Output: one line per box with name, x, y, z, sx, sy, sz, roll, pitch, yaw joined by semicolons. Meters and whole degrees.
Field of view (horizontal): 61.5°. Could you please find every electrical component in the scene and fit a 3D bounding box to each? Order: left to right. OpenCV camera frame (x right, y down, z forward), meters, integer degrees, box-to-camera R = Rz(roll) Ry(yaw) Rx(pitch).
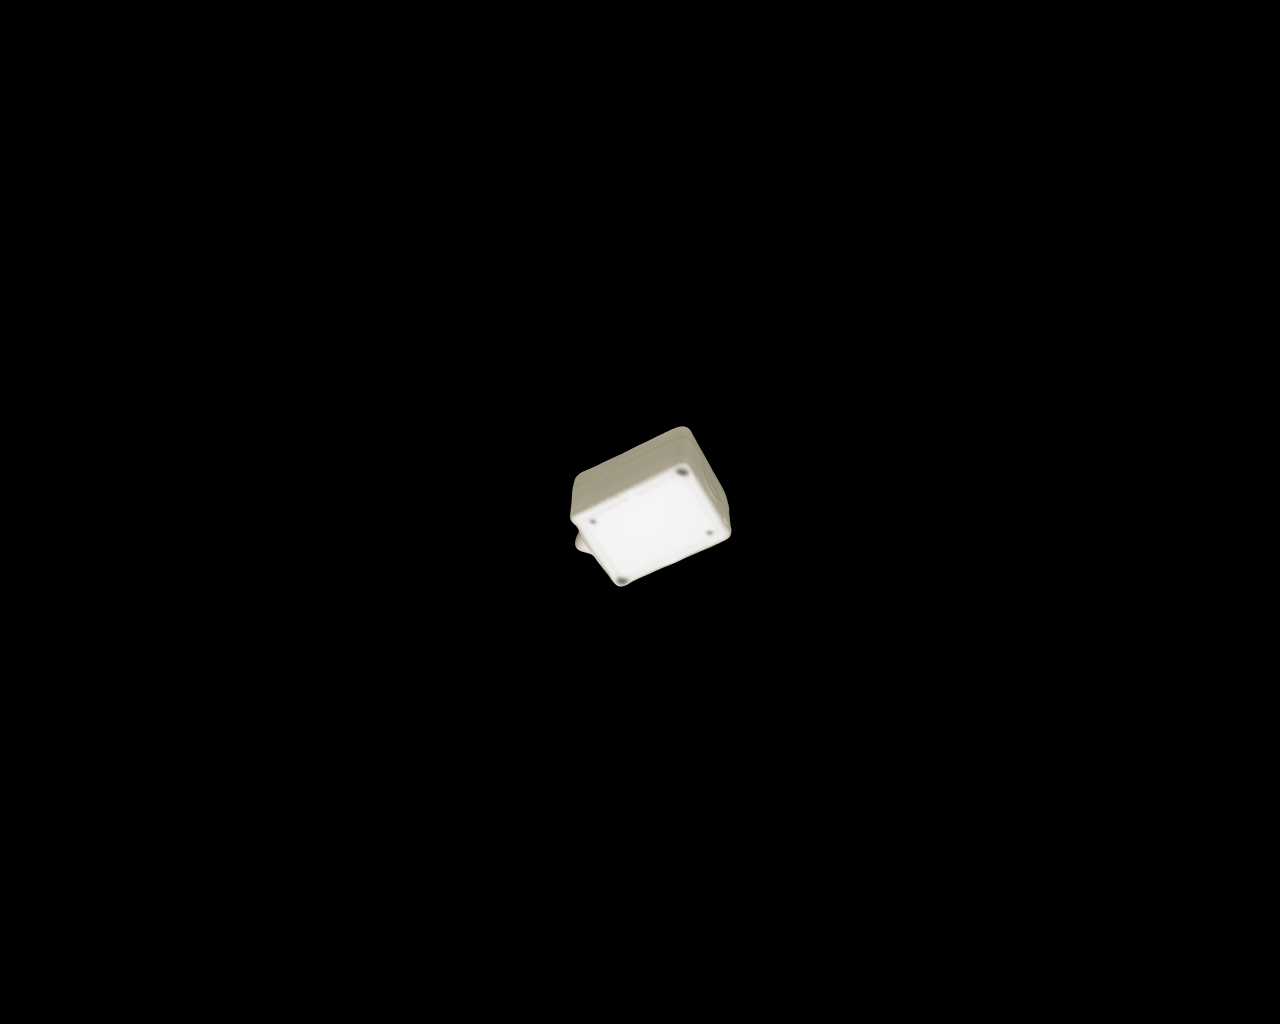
electrical component;0.001;-0.003;0.650;0.096;0.061;0.061;-25;27;14
